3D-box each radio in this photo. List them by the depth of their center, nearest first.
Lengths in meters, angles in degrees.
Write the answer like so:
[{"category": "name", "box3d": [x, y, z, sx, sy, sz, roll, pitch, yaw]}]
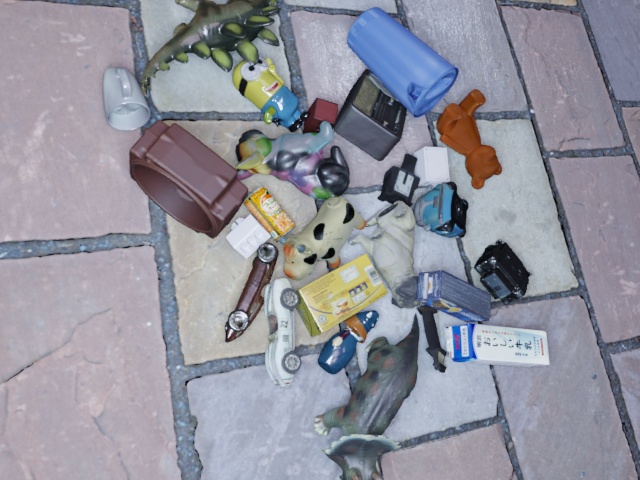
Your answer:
[{"category": "radio", "box3d": [0.116, -0.272, 1.161, 0.131, 0.073, 0.230, 34, 37, -10]}]

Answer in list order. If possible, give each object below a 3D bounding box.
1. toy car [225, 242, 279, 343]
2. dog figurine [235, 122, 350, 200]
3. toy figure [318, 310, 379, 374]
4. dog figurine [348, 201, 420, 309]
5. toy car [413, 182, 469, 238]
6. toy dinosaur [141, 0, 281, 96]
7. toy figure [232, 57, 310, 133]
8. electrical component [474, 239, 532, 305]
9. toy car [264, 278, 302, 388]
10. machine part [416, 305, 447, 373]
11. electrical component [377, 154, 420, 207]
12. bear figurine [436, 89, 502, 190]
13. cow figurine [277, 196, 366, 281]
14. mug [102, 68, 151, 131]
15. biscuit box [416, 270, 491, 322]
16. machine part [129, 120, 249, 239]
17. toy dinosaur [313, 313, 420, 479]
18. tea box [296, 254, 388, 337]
[{"category": "toy car", "box3d": [-0.125, 0.097, 0.997, 0.053, 0.089, 0.202, 23, 66, -8]}, {"category": "dog figurine", "box3d": [-0.069, -0.144, 1.089, 0.219, 0.108, 0.191, -20, 84, -20]}, {"category": "toy figure", "box3d": [0.058, 0.191, 1.052, 0.058, 0.064, 0.154, 38, 65, 10]}, {"category": "dog figurine", "box3d": [0.177, 0.030, 1.140, 0.172, 0.121, 0.190, -43, 105, -22]}, {"category": "toy car", "box3d": [0.260, -0.061, 1.181, 0.161, 0.103, 0.109, 24, 71, -57]}, {"category": "toy dinosaur", "box3d": [-0.205, -0.424, 1.079, 0.199, 0.105, 0.471, 34, 60, 23]}, {"category": "toy figure", "box3d": [-0.109, -0.302, 1.135, 0.180, 0.089, 0.082, 46, 37, -13]}, {"category": "electrical component", "box3d": [0.408, 0.075, 1.199, 0.115, 0.058, 0.134, 48, 39, 0]}, {"category": "toy car", "box3d": [-0.074, 0.172, 1.003, 0.056, 0.073, 0.201, 5, 72, -23]}, {"category": "machine part", "box3d": [0.235, 0.204, 1.116, 0.084, 0.039, 0.139, 30, 46, -57]}, {"category": "electrical component", "box3d": [0.182, -0.133, 1.208, 0.075, 0.048, 0.119, 21, 67, -14]}, {"category": "bear figurine", "box3d": [0.364, -0.230, 1.265, 0.120, 0.132, 0.196, -30, 80, -22]}, {"category": "cow figurine", "box3d": [-0.002, -0.003, 1.051, 0.195, 0.086, 0.127, -53, 138, -15]}, {"category": "mug", "box3d": [-0.376, -0.280, 1.016, 0.081, 0.109, 0.107, -17, 67, -20]}, {"category": "biscuit box", "box3d": [0.283, 0.121, 1.118, 0.202, 0.059, 0.063, 25, 64, -40]}, {"category": "machine part", "box3d": [-0.237, -0.100, 0.955, 0.201, 0.201, 0.087, 37, 67, -7]}, {"category": "toy dinosaur", "box3d": [0.114, 0.276, 0.977, 0.131, 0.192, 0.405, 35, 66, -10]}, {"category": "tea box", "box3d": [0.038, 0.109, 1.067, 0.170, 0.068, 0.098, -25, 83, -24]}]
